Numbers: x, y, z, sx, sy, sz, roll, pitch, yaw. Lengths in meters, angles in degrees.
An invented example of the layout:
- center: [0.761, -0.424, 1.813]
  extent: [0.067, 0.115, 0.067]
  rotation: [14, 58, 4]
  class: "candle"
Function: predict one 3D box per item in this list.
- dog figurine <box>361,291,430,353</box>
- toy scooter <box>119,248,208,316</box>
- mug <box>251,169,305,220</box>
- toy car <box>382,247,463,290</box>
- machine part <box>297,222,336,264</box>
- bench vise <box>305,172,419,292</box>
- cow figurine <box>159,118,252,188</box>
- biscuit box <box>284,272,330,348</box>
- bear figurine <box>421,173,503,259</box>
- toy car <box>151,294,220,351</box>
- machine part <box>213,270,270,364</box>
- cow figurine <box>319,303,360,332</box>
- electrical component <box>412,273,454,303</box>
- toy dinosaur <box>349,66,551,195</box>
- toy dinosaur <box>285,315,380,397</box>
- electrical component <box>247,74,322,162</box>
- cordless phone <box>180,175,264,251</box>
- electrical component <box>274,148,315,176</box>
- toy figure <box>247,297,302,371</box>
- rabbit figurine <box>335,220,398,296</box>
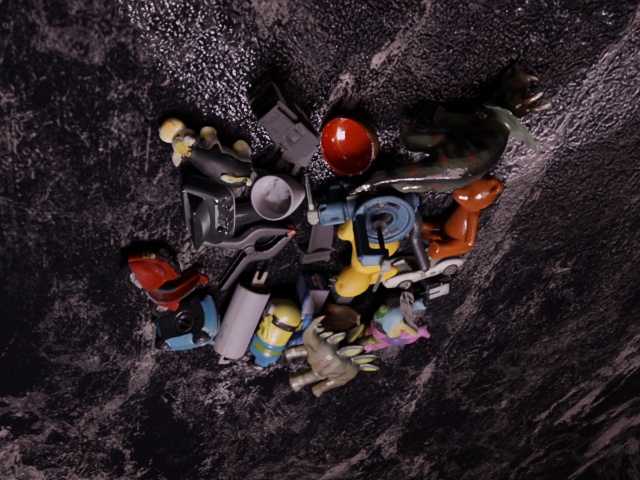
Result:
- center: [0.149, 0.213, 1.315]
  extent: [0.219, 0.108, 0.191]
  rotation: [-27, 148, 31]
  class: "dog figurine"
- center: [-0.307, 0.076, 1.082]
  extent: [0.135, 0.075, 0.183]
  rotation: [-22, 137, -1]
  class: "toy scooter"
- center: [-0.080, -0.091, 1.010]
  extent: [0.080, 0.110, 0.107]
  rotation: [-53, 170, 18]
  class: "mug"
- center: [0.239, 0.060, 1.272]
  extent: [0.202, 0.074, 0.056]
  rotation: [-18, 134, -5]
  class: "toy car"
- center: [-0.002, -0.003, 1.152]
  extent: [0.084, 0.039, 0.138]
  rotation: [-2, 131, -18]
  class: "machine part"
- center: [0.084, -0.030, 1.011]
  extent: [0.224, 0.241, 0.128]
  rotation: [1, 133, -5]
  class: "bench vise"
- center: [-0.194, -0.142, 0.917]
  extent: [0.167, 0.098, 0.068]
  rotation: [19, 127, -33]
  class: "cow figurine"
- center: [-0.040, 0.169, 1.272]
  extent: [0.059, 0.063, 0.202]
  rotation: [4, 128, -25]
  class: "biscuit box"
- center: [0.302, -0.064, 1.158]
  extent: [0.132, 0.120, 0.195]
  rotation: [-2, 128, -15]
  class: "bear figurine"
- center: [-0.282, 0.193, 1.179]
  extent: [0.162, 0.109, 0.102]
  rotation: [-22, 152, 10]
  class: "toy car"
- center: [-0.175, 0.172, 1.187]
  extent: [0.079, 0.079, 0.243]
  rotation: [16, 108, -31]
  class: "machine part"
- center: [0.039, 0.223, 1.317]
  extent: [0.127, 0.085, 0.195]
  rotation: [7, 146, -21]
  class: "cow figurine"
- center: [0.276, 0.121, 1.357]
  extent: [0.119, 0.048, 0.074]
  rotation: [-19, 133, -3]
  class: "electrical component"
- center: [0.254, -0.158, 0.967]
  extent: [0.405, 0.192, 0.131]
  rotation: [-41, 126, -24]
  class: "toy dinosaur"
- center: [0.023, 0.258, 1.204]
  extent: [0.199, 0.105, 0.470]
  rotation: [-24, 153, 9]
  class: "toy dinosaur"
- center: [-0.057, -0.198, 0.907]
  extent: [0.058, 0.115, 0.134]
  rotation: [-38, 130, 16]
  class: "electrical component"
- center: [-0.164, -0.065, 1.011]
  extent: [0.184, 0.089, 0.146]
  rotation: [-15, 144, -21]
  class: "cordless phone"
- center: [-0.045, -0.164, 1.004]
  extent: [0.063, 0.021, 0.094]
  rotation: [15, 124, -30]
  class: "electrical component"
- center: [-0.105, 0.212, 1.219]
  extent: [0.089, 0.082, 0.180]
  rotation: [15, 108, -19]
  class: "toy figure"
- center: [0.093, 0.045, 1.177]
  extent: [0.162, 0.122, 0.173]
  rotation: [13, 106, -55]
  class: "rabbit figurine"
